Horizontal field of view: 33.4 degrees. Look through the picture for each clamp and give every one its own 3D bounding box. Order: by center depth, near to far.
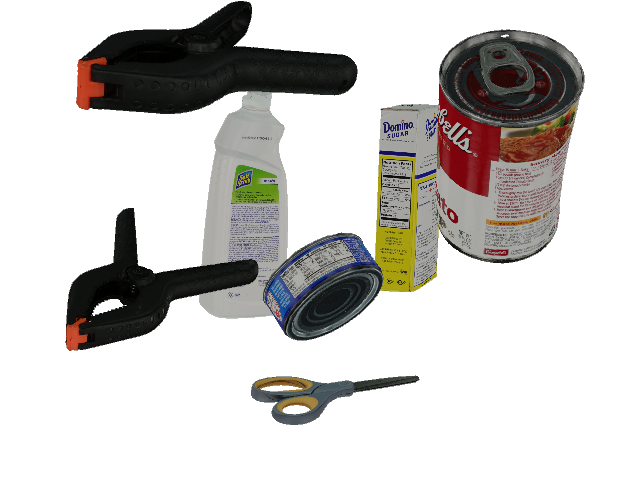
[{"bbox_3d":[-0.076,-0.113,0.653,0.171,0.039,0.120,-10,30,-33],"label":"clamp"},{"bbox_3d":[-0.182,0.038,1.028,0.165,0.036,0.209,26,36,24],"label":"clamp"}]

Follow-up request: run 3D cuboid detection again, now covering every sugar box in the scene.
[{"bbox_3d":[0.087,-0.044,1.043,0.048,0.176,0.093,3,10,21],"label":"sugar box"}]

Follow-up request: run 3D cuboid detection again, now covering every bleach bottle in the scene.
[{"bbox_3d":[-0.075,-0.042,1.183,0.102,0.251,0.068,-2,19,-30],"label":"bleach bottle"}]

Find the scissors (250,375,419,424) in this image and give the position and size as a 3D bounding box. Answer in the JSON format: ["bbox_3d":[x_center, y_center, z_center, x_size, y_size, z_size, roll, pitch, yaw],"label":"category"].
[{"bbox_3d":[0.023,0.177,1.204,0.201,0.016,0.096,1,23,-9],"label":"scissors"}]

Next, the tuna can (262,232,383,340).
[{"bbox_3d":[0.003,0.035,0.780,0.086,0.034,0.086,-26,-28,-15],"label":"tuna can"}]

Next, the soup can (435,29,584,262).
[{"bbox_3d":[0.093,-0.046,0.541,0.068,0.068,0.102,0,-41,4],"label":"soup can"}]
